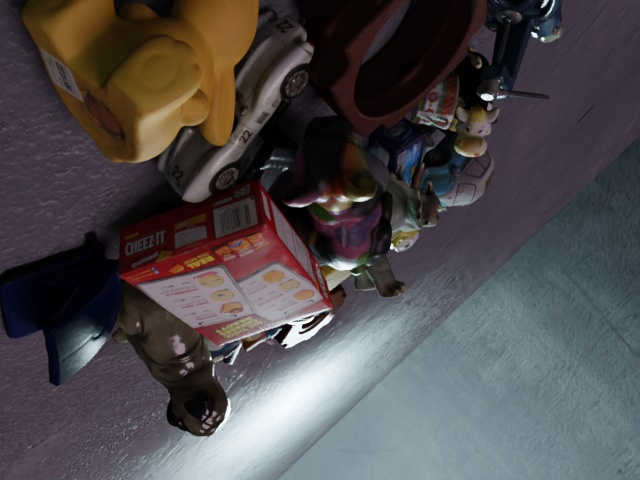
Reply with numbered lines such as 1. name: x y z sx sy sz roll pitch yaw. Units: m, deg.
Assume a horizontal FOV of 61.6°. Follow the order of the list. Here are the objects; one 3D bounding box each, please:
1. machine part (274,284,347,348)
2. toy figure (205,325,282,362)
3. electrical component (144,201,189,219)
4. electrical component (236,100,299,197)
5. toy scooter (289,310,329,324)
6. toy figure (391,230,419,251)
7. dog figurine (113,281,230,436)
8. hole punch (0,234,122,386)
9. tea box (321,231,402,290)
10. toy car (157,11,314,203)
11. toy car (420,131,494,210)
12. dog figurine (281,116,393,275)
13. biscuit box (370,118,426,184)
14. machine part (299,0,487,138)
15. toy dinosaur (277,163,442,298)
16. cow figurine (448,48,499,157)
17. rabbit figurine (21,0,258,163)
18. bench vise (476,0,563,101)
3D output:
1. machine part: -0.024 0.146 1.100 0.179 0.056 0.179 -35 157 -18
2. toy figure: -0.131 0.143 0.809 0.154 0.058 0.064 -12 108 -13
3. electrical component: -0.174 -0.021 0.617 0.094 0.021 0.063 -48 156 14
4. electrical component: -0.062 -0.110 0.582 0.047 0.075 0.119 -5 133 -57
5. toy scooter: -0.037 0.104 0.918 0.135 0.075 0.183 -5 168 26
6. toy figure: 0.166 -0.060 1.025 0.082 0.089 0.180 -7 131 -33
7. dog figurine: -0.177 0.140 0.676 0.121 0.191 0.172 -34 154 -20
8. hole punch: -0.259 0.077 0.569 0.116 0.092 0.142 -28 149 -39
9. tea box: 0.044 -0.007 0.896 0.170 0.098 0.068 -36 155 -11
10. toy car: -0.083 -0.125 0.517 0.201 0.074 0.056 -51 156 17
11. toy car: 0.226 -0.109 0.873 0.161 0.103 0.109 -44 158 -25
12. dog figurine: 0.022 -0.037 0.589 0.219 0.109 0.191 -51 139 -75
13. biscuit box: 0.120 -0.115 0.877 0.059 0.063 0.202 -36 155 -15
14. machine part: 0.076 -0.224 0.579 0.201 0.087 0.201 -44 158 7
15. toy dinosaur: -0.007 -0.002 0.764 0.405 0.192 0.131 -11 -177 -1
16. cow figurine: 0.227 -0.203 0.790 0.068 0.167 0.098 4 141 1
17. rabbit figurine: -0.106 -0.139 0.419 0.173 0.122 0.162 -54 165 -23
18. bench vise: 0.245 -0.275 0.679 0.223 0.129 0.240 35 68 -59
